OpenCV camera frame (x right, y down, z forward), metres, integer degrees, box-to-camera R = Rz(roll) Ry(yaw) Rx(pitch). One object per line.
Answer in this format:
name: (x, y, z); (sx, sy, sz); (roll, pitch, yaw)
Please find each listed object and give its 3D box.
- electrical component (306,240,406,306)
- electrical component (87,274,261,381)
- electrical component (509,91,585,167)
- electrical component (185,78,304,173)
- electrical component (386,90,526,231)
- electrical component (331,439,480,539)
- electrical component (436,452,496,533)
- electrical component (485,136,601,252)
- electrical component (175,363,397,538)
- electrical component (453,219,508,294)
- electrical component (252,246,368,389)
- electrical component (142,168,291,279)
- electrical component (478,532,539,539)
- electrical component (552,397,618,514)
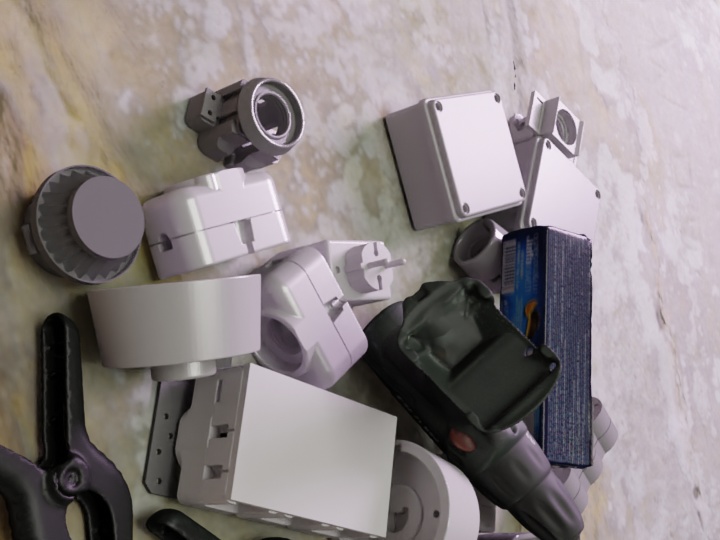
electrical component: (0.000, 0.000, 0.825); (0.066, 0.077, 0.047); (0, 80, -47)
electrical component: (-0.113, 0.038, 0.676); (0.108, 0.108, 0.060); (-6, 91, -47)
electrical component: (0.181, -0.134, 1.062); (0.081, 0.064, 0.042); (36, 57, -35)
electrical component: (-0.078, -0.107, 0.783); (0.078, 0.057, 0.058); (29, 60, -39)
electrical component: (0.087, -0.099, 0.958); (0.109, 0.056, 0.108); (-17, 92, -47)
electrical component: (0.038, 0.185, 0.799); (0.060, 0.108, 0.108); (28, 61, -47)
electrical component: (0.075, 0.173, 0.882); (0.066, 0.047, 0.076); (23, 64, -41)
electrical component: (0.177, -0.054, 1.043); (0.109, 0.056, 0.108); (37, 55, -35)
electrical component: (-0.049, 0.129, 0.745); (0.150, 0.062, 0.089); (26, 62, -43)
electrical component: (0.117, -0.013, 0.971); (0.047, 0.055, 0.055); (38, 54, -30)
electrical component: (-0.045, 0.039, 0.783); (0.059, 0.054, 0.095); (-42, 111, -44)
electrical component: (-0.100, -0.035, 0.744); (0.095, 0.054, 0.059); (-19, 94, -48)
electrical component: (0.120, 0.268, 0.896); (0.054, 0.059, 0.095); (8, 74, -46)
electrical component: (0.188, 0.164, 1.001); (0.073, 0.052, 0.138); (58, 45, -19)
